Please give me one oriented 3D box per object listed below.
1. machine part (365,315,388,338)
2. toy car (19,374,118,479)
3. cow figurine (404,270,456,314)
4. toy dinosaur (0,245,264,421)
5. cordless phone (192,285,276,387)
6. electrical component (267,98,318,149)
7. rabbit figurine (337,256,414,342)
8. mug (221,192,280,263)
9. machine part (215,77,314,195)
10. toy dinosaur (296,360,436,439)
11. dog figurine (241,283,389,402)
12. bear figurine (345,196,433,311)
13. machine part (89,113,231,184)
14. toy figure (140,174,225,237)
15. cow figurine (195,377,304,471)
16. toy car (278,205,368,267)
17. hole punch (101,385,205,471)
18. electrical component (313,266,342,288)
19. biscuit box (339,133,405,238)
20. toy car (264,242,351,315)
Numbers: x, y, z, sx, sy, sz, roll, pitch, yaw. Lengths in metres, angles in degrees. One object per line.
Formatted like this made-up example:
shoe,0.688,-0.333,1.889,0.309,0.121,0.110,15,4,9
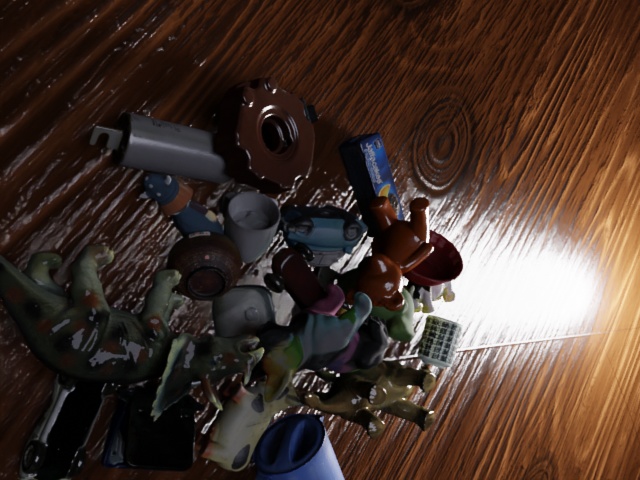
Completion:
machine part,0.060,0.178,0.994,0.084,0.139,0.039,36,44,-31
toy car,-0.341,0.239,0.737,0.073,0.056,0.201,30,76,-42
cow figurine,0.213,0.107,1.142,0.167,0.068,0.098,-18,98,-39
toy dinosaur,-0.283,0.119,0.698,0.404,0.131,0.192,18,53,-26
cordless phone,-0.161,0.153,0.854,0.184,0.089,0.146,-12,100,-32
electrical component,-0.042,-0.207,0.942,0.119,0.048,0.074,-24,107,-32
rabbit figurine,0.106,0.102,1.028,0.170,0.121,0.159,36,65,-35
mug,-0.123,-0.019,0.865,0.081,0.110,0.107,-38,158,-39
machine part,-0.080,-0.158,0.830,0.179,0.056,0.179,7,81,-48
toy dinosaur,0.114,0.267,0.992,0.471,0.199,0.105,12,89,-46
dog figurine,-0.012,0.178,0.844,0.219,0.109,0.191,-38,123,-22
bear figurine,0.118,0.024,0.949,0.196,0.120,0.131,-47,131,-40
machine part,-0.212,-0.134,0.797,0.243,0.079,0.079,8,88,-37
toy figure,-0.209,-0.045,0.817,0.064,0.058,0.154,-41,121,-6
cow figurine,-0.110,0.288,0.898,0.127,0.086,0.195,42,66,-25
toy car,-0.002,-0.003,0.954,0.161,0.109,0.102,-2,111,-29
hole punch,-0.252,0.285,0.800,0.142,0.092,0.116,21,52,-34
electrical component,0.004,0.076,1.010,0.094,0.021,0.063,22,79,-35
biscuit box,0.106,-0.105,1.051,0.059,0.063,0.202,-32,112,-32
toy car,-0.020,0.093,0.918,0.089,0.053,0.202,-50,125,-22
